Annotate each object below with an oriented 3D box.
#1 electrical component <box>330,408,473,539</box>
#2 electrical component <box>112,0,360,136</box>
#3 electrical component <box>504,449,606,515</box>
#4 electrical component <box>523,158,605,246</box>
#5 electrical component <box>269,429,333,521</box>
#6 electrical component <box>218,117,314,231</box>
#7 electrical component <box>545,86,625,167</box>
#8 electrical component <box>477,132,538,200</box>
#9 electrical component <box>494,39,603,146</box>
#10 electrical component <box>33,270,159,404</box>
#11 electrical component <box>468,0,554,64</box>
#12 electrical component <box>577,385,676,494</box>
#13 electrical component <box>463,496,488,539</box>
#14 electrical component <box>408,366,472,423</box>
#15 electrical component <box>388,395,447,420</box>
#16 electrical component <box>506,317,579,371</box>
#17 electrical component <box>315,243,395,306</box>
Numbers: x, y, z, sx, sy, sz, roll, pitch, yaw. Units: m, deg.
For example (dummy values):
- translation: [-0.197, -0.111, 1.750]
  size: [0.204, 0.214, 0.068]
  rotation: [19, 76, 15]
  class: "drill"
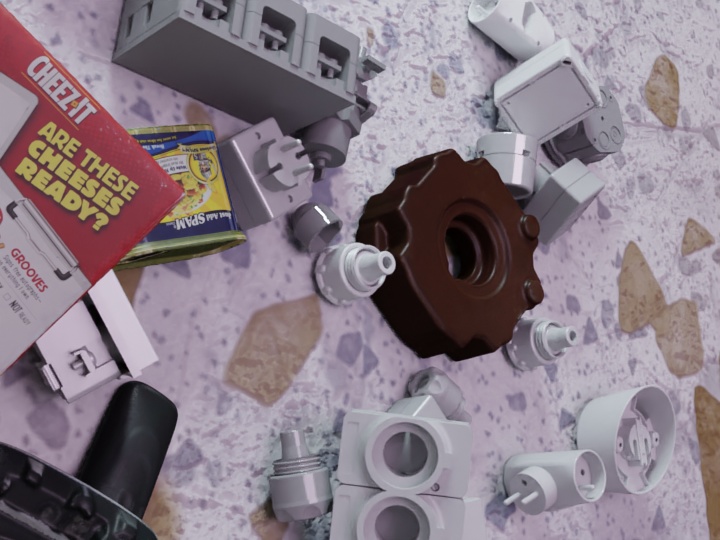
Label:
- translation: [0.026, 0.177, 0.753]
  size: [0.089, 0.061, 0.150]
  rotation: [6, 85, 4]
  class: "electrical component"
- translation: [-0.085, -0.160, 0.766]
  size: [0.150, 0.089, 0.061]
  rotation: [20, 66, -37]
  class: "electrical component"
- translation: [0.153, 0.181, 0.903]
  size: [0.079, 0.077, 0.044]
  rotation: [-19, 93, -43]
  class: "electrical component"
- translation: [0.173, -0.076, 0.999]
  size: [0.076, 0.065, 0.047]
  rotation: [45, 47, 13]
  class: "electrical component"
- translation: [-0.043, 0.144, 0.760]
  size: [0.043, 0.043, 0.062]
  rotation: [-3, 81, -42]
  class: "electrical component"
- translation: [-0.062, -0.073, 0.773]
  size: [0.047, 0.077, 0.065]
  rotation: [-36, 104, -41]
  class: "electrical component"
- translation: [0.219, -0.142, 1.060]
  size: [0.080, 0.051, 0.080]
  rotation: [12, 72, -40]
  class: "electrical component"
- translation: [0.131, -0.092, 0.968]
  size: [0.055, 0.055, 0.047]
  rotation: [15, 74, -39]
  class: "electrical component"
- translation: [0.168, -0.161, 1.001]
  size: [0.061, 0.096, 0.061]
  rotation: [51, 24, -20]
  class: "electrical component"
- translation: [-0.182, 0.015, 0.652]
  size: [0.063, 0.079, 0.121]
  rotation: [-29, 100, -20]
  class: "electrical component"
- translation: [0.148, -0.248, 1.028]
  size: [0.077, 0.043, 0.079]
  rotation: [30, 61, -33]
  class: "electrical component"
- translation: [0.252, 0.160, 1.006]
  size: [0.099, 0.064, 0.099]
  rotation: [12, 72, -40]
  class: "electrical component"
- translation: [0.056, 0.223, 0.826]
  size: [0.100, 0.048, 0.099]
  rotation: [-2, 81, -42]
  class: "electrical component"
- translation: [0.069, 0.107, 0.876]
  size: [0.061, 0.035, 0.035]
  rotation: [43, 55, -29]
  class: "electrical component"
- translation: [0.049, 0.133, 0.823]
  size: [0.066, 0.077, 0.047]
  rotation: [-44, 109, -39]
  class: "electrical component"
- translation: [0.164, 0.063, 0.953]
  size: [0.048, 0.062, 0.048]
  rotation: [12, 72, -40]
  class: "electrical component"
- translation: [0.000, 0.000, 0.821]
  size: [0.048, 0.062, 0.048]
  rotation: [12, 72, -40]
  class: "electrical component"
